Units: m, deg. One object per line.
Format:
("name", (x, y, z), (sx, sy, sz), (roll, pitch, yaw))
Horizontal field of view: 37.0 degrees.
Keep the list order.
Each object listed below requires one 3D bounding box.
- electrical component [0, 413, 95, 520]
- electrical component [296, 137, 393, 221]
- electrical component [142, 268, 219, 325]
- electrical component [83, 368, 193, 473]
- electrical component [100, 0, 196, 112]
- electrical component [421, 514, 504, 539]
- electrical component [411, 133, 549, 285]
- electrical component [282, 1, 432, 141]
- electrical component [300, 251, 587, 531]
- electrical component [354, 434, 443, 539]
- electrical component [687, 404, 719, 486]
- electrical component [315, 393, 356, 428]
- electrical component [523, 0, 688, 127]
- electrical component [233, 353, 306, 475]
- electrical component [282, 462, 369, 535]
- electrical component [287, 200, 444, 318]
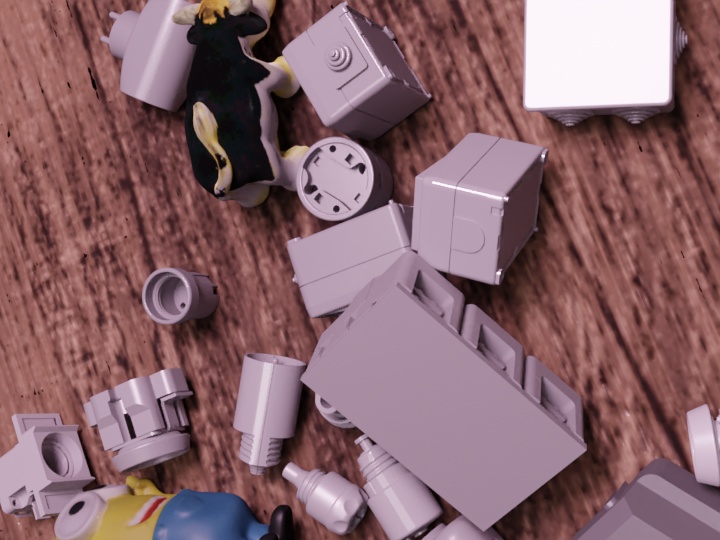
("electrical component", (-0.242, 0.151, 0.810), (0.064, 0.042, 0.081), (-34, 66, 25))
("electrical component", (-0.009, -0.059, 0.725), (0.055, 0.047, 0.055), (0, 89, 21))
("electrical component", (-0.127, 0.019, 0.771), (0.040, 0.046, 0.040), (0, 89, 21))
("electrical component", (-0.156, 0.111, 0.775), (0.078, 0.058, 0.057), (-24, 78, 19))
("electrical component", (-0.156, -0.165, 0.786), (0.079, 0.043, 0.077), (25, 99, 20))
("electrical component", (0.054, 0.204, 0.693), (0.059, 0.054, 0.095), (45, 105, 16))
("electrical component", (0.076, -0.043, 0.671), (0.061, 0.096, 0.061), (15, 123, 21))
("electrical component", (-0.006, -0.125, 0.698), (0.061, 0.096, 0.061), (-34, 77, 18))
("electrical component", (0.053, 0.072, 0.658), (0.150, 0.061, 0.089), (41, 115, -9))
("electrical component", (0.022, 0.144, 0.714), (0.040, 0.040, 0.078), (-37, 76, 17))
("electrical component", (0.224, 0.101, 0.633), (0.055, 0.048, 0.066), (-8, 87, 14))
("electrical component", (-0.010, 0.084, 0.715), (0.043, 0.062, 0.043), (0, 89, 21))
("electrical component", (0.150, -0.140, 0.663), (0.100, 0.048, 0.099), (1, 90, 21))
("electrical component", (-0.065, 0.102, 0.747), (0.043, 0.043, 0.081), (11, 93, 21))
("electrical component", (-0.026, 0.152, 0.736), (0.061, 0.035, 0.035), (30, 100, 22))
("electrical component", (0.000, 0.000, 0.713), (0.096, 0.062, 0.061), (-21, 82, 20))
